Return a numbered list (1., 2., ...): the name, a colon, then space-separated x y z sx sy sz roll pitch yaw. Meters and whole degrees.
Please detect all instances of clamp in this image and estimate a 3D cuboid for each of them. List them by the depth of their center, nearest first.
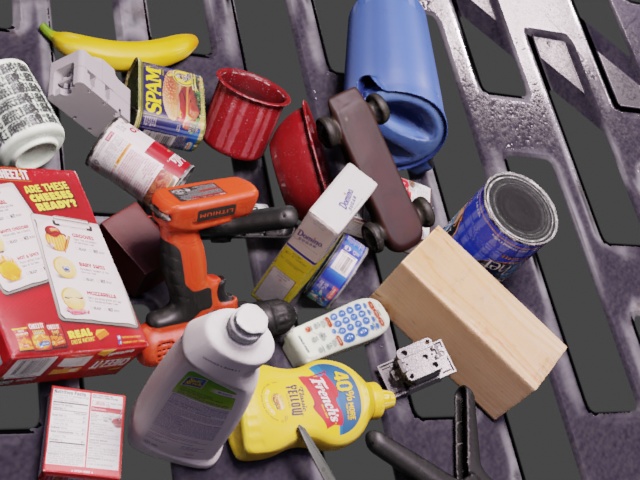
1. clamp: 0.145 0.269 1.152 0.164 0.036 0.210 -10 67 -36
2. clamp: -0.102 -0.017 1.166 0.171 0.120 0.039 -4 79 -12

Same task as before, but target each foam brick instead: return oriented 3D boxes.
1. foam brick: -0.198 0.011 1.139 0.052 0.051 0.078 -33 78 -38

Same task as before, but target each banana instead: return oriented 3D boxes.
1. banana: -0.235 -0.233 1.292 0.197 0.037 0.069 1 59 -27

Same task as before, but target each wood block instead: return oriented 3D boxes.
1. wood block: 0.172 0.096 1.249 0.206 0.091 0.090 44 49 5

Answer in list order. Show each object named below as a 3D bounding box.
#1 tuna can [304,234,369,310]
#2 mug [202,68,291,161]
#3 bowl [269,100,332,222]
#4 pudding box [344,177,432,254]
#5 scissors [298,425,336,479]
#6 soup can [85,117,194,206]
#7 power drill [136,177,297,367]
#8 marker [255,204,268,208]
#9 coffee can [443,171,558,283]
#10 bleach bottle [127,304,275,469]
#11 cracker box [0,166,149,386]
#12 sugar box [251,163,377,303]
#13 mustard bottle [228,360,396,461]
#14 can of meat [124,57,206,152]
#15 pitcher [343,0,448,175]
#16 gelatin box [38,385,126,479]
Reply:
1. tuna can: 0.018 0.035 1.213 0.034 0.086 0.086 35 50 -3
2. mug: -0.094 -0.152 1.274 0.093 0.082 0.117 16 25 -17
3. bowl: -0.020 -0.079 1.253 0.055 0.162 0.162 -16 62 4
4. pudding box: 0.083 -0.038 1.327 0.113 0.039 0.090 17 54 -15
5. scissors: 0.044 0.274 1.086 0.096 0.016 0.202 -10 77 -40
6. soup can: -0.201 -0.082 1.189 0.102 0.069 0.068 34 50 -3
7. power drill: -0.104 0.033 1.096 0.184 0.188 0.057 -12 26 -30
8. marker: -0.115 -0.034 1.227 0.120 0.020 0.020 1 59 -33
9. coffee can: 0.208 -0.003 1.301 0.102 0.140 0.103 14 54 -20
10. bleach bottle: -0.098 0.131 0.979 0.102 0.251 0.068 18 53 -17
11. cracker box: -0.283 0.033 1.042 0.163 0.072 0.214 0 56 -52
12. sugar box: -0.007 0.002 1.162 0.048 0.176 0.093 39 50 0
13. mustard bottle: -0.006 0.175 1.125 0.191 0.058 0.096 0 61 -28
14. can of meat: -0.183 -0.157 1.257 0.083 0.058 0.102 10 55 -24
15. pitcher: 0.096 -0.210 1.394 0.145 0.149 0.243 11 47 -10
16. gelatin box: -0.227 0.188 1.020 0.073 0.030 0.089 10 55 -20
